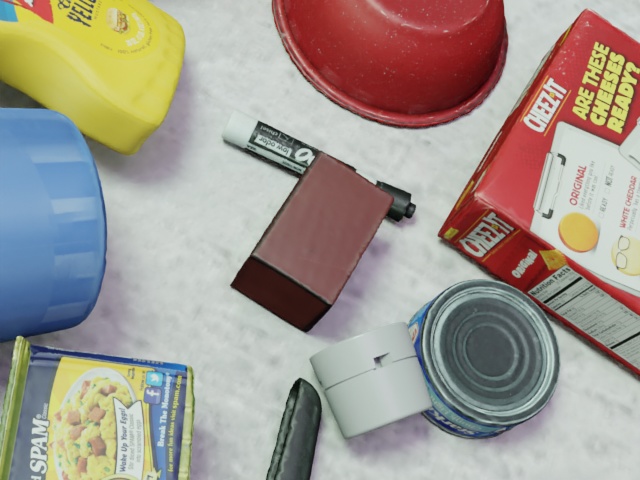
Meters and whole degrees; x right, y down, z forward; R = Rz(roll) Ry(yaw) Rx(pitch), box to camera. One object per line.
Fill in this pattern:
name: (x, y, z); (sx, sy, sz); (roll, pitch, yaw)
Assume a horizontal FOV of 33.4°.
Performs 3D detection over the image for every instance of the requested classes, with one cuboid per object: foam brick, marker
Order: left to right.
foam brick: (-0.004, 0.001, 0.584); (0.051, 0.053, 0.078); (33, 63, -2)
marker: (0.001, -0.042, 0.622); (0.121, 0.020, 0.020); (25, 64, -5)

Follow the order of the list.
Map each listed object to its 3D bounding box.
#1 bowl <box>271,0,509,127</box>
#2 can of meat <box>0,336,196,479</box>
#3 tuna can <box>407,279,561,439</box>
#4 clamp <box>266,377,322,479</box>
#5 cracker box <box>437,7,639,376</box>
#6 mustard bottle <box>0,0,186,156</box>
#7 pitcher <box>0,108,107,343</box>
bowl: (0.054, -0.154, 0.663); (0.162, 0.055, 0.162); (6, 67, -15)
can of meat: (-0.103, 0.100, 0.481); (0.084, 0.057, 0.102); (9, 61, -12)
tuna can: (0.090, 0.066, 0.597); (0.086, 0.034, 0.086); (6, 67, -15)
clamp: (-0.034, 0.174, 0.514); (0.164, 0.036, 0.210); (-24, 74, -23)
cracker box: (0.201, -0.012, 0.642); (0.213, 0.072, 0.164); (34, 62, 0)
mustard bottle: (-0.163, -0.124, 0.548); (0.191, 0.058, 0.096); (29, 43, -26)
pitcher: (-0.229, -0.004, 0.471); (0.242, 0.145, 0.149); (-7, 70, -32)
